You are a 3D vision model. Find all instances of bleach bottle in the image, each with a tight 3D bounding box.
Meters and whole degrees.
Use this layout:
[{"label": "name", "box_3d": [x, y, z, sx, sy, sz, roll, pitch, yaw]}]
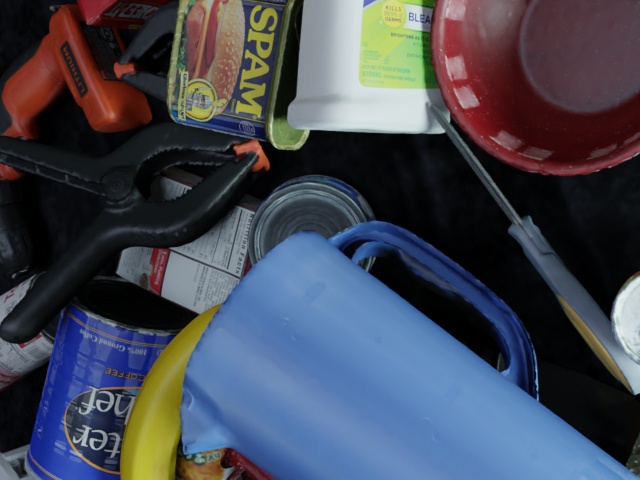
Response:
[{"label": "bleach bottle", "box_3d": [0.035, -0.192, 0.648, 0.068, 0.102, 0.251, 9, 98, 56]}]

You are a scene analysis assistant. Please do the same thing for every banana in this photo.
[{"label": "banana", "box_3d": [-0.095, 0.124, 0.723, 0.069, 0.037, 0.198, 12, 102, -6]}]

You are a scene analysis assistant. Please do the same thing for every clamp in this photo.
[{"label": "clamp", "box_3d": [-0.067, -0.129, 0.752, 0.172, 0.039, 0.120, -20, 80, 30]}, {"label": "clamp", "box_3d": [-0.137, -0.019, 0.734, 0.210, 0.036, 0.164, -11, 64, 9]}]

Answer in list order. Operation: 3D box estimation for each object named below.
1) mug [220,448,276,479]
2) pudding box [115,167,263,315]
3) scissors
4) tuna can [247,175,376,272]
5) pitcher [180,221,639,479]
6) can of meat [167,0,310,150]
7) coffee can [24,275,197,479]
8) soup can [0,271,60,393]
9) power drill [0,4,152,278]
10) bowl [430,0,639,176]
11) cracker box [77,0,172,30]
[{"label": "mug", "box_3d": [-0.013, 0.149, 0.700, 0.081, 0.117, 0.093, 41, 147, 17]}, {"label": "pudding box", "box_3d": [-0.089, 0.003, 0.774, 0.114, 0.039, 0.090, 21, 102, 25]}, {"label": "scissors", "box_3d": [0.129, 0.010, 0.627, 0.016, 0.096, 0.202, -35, 61, 5]}, {"label": "tuna can", "box_3d": [-0.005, 0.001, 0.708, 0.086, 0.033, 0.086, 1, 100, 7]}, {"label": "pitcher", "box_3d": [0.057, 0.103, 0.598, 0.243, 0.144, 0.149, 34, 108, 16]}, {"label": "can of meat", "box_3d": [-0.048, -0.116, 0.694, 0.084, 0.057, 0.102, 14, 99, 24]}, {"label": "coffee can", "box_3d": [-0.150, 0.110, 0.781, 0.103, 0.102, 0.140, 24, 105, 27]}, {"label": "soup can", "box_3d": [-0.238, 0.074, 0.852, 0.102, 0.068, 0.068, -29, 79, 29]}, {"label": "power drill", "box_3d": [-0.221, -0.083, 0.836, 0.188, 0.057, 0.184, -27, 83, 29]}, {"label": "bowl", "box_3d": [0.147, -0.118, 0.613, 0.162, 0.055, 0.162, 3, 95, 31]}, {"label": "cracker box", "box_3d": [-0.100, -0.271, 0.742, 0.214, 0.072, 0.164, -29, 78, 30]}]
